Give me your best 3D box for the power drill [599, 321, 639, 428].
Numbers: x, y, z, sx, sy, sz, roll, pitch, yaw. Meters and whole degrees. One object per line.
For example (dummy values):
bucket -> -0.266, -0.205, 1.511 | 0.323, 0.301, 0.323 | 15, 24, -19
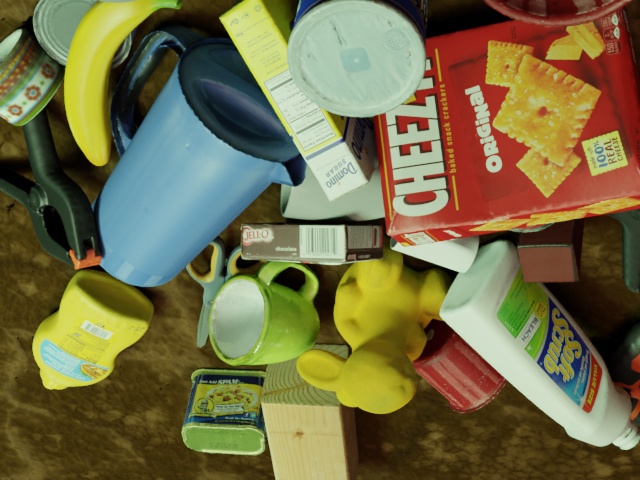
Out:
power drill -> 0.362, 0.137, 1.134 | 0.184, 0.057, 0.188 | 29, 130, -18

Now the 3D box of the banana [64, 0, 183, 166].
banana -> -0.184, -0.144, 0.907 | 0.069, 0.037, 0.198 | 36, 131, 1

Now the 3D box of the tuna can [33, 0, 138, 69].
tuna can -> -0.202, -0.190, 0.926 | 0.086, 0.033, 0.086 | 4, 134, 4

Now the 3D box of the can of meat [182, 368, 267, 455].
can of meat -> -0.106, 0.200, 1.244 | 0.102, 0.084, 0.057 | 1, 133, 6

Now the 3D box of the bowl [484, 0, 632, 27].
bowl -> 0.182, -0.244, 0.802 | 0.162, 0.055, 0.162 | 5, 132, 5

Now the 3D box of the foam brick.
foam brick -> 0.218, -0.005, 1.005 | 0.051, 0.078, 0.053 | -2, 135, 21

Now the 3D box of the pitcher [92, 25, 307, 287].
pitcher -> -0.128, -0.068, 0.978 | 0.144, 0.149, 0.243 | 17, 138, -29

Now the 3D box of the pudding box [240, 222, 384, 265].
pudding box -> -0.007, 0.001, 1.024 | 0.114, 0.089, 0.039 | 3, 93, 27

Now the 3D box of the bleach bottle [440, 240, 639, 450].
bleach bottle -> 0.236, 0.118, 1.074 | 0.250, 0.102, 0.068 | 42, 151, -15

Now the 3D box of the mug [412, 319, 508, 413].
mug -> 0.153, 0.114, 1.131 | 0.081, 0.093, 0.117 | 42, 95, -21

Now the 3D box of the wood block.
wood block -> -0.008, 0.223, 1.247 | 0.091, 0.090, 0.206 | 2, 133, 8

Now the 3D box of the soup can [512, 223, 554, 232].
soup can -> 0.182, -0.066, 0.962 | 0.068, 0.068, 0.102 | -7, 131, 14

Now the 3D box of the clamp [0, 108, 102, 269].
clamp -> -0.255, -0.051, 1.007 | 0.172, 0.039, 0.120 | 46, 135, 22

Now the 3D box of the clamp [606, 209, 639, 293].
clamp -> 0.301, -0.033, 0.997 | 0.209, 0.036, 0.165 | 35, 134, -19

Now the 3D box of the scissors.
scissors -> -0.098, 0.056, 1.152 | 0.096, 0.016, 0.202 | -7, 143, -2

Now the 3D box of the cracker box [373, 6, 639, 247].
cracker box -> 0.154, -0.093, 0.873 | 0.214, 0.164, 0.072 | -9, 168, 16

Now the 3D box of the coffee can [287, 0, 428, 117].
coffee can -> 0.033, -0.178, 0.829 | 0.103, 0.140, 0.103 | 4, 133, 4

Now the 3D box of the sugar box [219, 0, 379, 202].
sugar box -> -0.010, -0.128, 0.881 | 0.048, 0.093, 0.176 | -28, 106, 23

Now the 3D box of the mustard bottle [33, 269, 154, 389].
mustard bottle -> -0.270, 0.115, 1.205 | 0.096, 0.058, 0.192 | 28, 130, -18
